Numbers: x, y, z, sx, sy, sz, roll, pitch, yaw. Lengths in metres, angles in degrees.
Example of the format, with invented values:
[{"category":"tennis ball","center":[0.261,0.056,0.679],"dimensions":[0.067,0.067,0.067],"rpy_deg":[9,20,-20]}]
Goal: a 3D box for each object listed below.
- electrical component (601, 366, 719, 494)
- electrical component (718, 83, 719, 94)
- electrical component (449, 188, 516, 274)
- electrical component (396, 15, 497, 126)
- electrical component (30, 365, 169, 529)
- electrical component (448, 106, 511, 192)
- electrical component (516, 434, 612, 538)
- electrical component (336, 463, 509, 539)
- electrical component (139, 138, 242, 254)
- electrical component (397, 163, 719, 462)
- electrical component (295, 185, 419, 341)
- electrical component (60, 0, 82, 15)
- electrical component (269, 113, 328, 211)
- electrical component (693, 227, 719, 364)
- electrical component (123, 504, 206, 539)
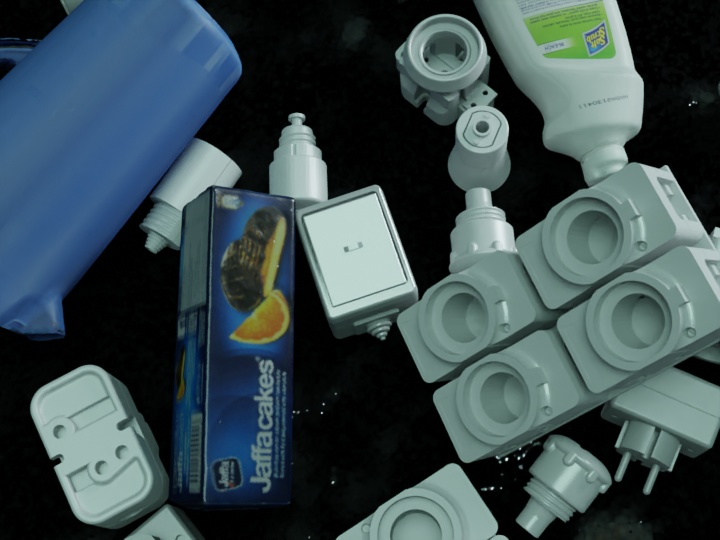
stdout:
[{"category":"electrical component","center":[0.185,0.102,0.676],"dimensions":[0.066,0.047,0.076],"rpy_deg":[23,76,11]},{"category":"electrical component","center":[0.293,-0.138,0.737],"dimensions":[0.078,0.057,0.058],"rpy_deg":[-10,72,1]},{"category":"electrical component","center":[0.082,-0.024,0.726],"dimensions":[0.048,0.048,0.062],"rpy_deg":[-4,66,3]},{"category":"electrical component","center":[0.060,-0.143,0.757],"dimensions":[0.078,0.057,0.058],"rpy_deg":[41,80,15]},{"category":"electrical component","center":[-0.165,0.115,0.692],"dimensions":[0.054,0.059,0.095],"rpy_deg":[-28,73,-4]},{"category":"electrical component","center":[0.082,-0.084,0.732],"dimensions":[0.044,0.065,0.044],"rpy_deg":[-1,73,4]},{"category":"electrical component","center":[0.123,0.138,0.672],"dimensions":[0.048,0.048,0.062],"rpy_deg":[38,87,14]},{"category":"electrical component","center":[0.062,0.204,0.646],"dimensions":[0.089,0.061,0.150],"rpy_deg":[-32,73,-6]},{"category":"electrical component","center":[-0.123,-0.047,0.748],"dimensions":[0.043,0.043,0.081],"rpy_deg":[30,77,13]},{"category":"electrical component","center":[0.121,0.029,0.647],"dimensions":[0.186,0.060,0.105],"rpy_deg":[-35,70,29]},{"category":"electrical component","center":[0.000,0.000,0.715],"dimensions":[0.062,0.061,0.096],"rpy_deg":[-18,72,-1]},{"category":"electrical component","center":[-0.200,-0.218,0.807],"dimensions":[0.055,0.048,0.066],"rpy_deg":[-27,73,-12]},{"category":"electrical component","center":[-0.043,-0.072,0.751],"dimensions":[0.040,0.040,0.078],"rpy_deg":[-3,72,3]},{"category":"electrical component","center":[0.277,0.037,0.667],"dimensions":[0.150,0.089,0.061],"rpy_deg":[17,75,9]},{"category":"electrical component","center":[-0.130,0.182,0.660],"dimensions":[0.066,0.076,0.047],"rpy_deg":[-40,74,-8]}]
